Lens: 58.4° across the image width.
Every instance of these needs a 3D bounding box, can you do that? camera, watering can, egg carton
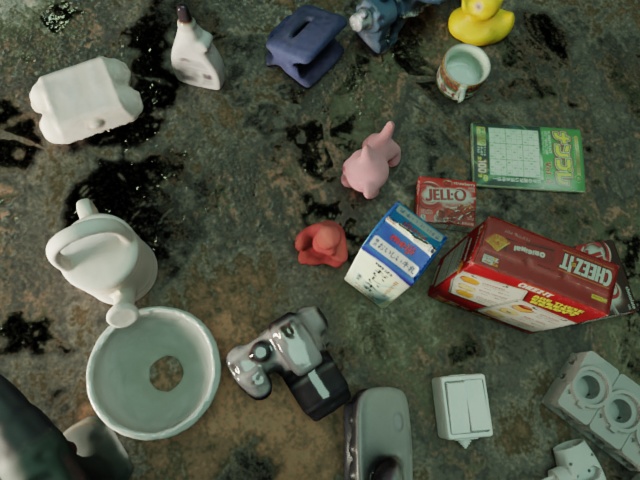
[{"bbox_3d":[-0.032,0.173,0.750,0.143,0.101,0.137,-31,79,-11],"label":"camera"},{"bbox_3d":[-0.271,0.024,0.726,0.173,0.194,0.101,43,76,8],"label":"watering can"},{"bbox_3d":[-0.344,-0.204,0.848,0.150,0.069,0.107,-24,77,-10],"label":"egg carton"}]

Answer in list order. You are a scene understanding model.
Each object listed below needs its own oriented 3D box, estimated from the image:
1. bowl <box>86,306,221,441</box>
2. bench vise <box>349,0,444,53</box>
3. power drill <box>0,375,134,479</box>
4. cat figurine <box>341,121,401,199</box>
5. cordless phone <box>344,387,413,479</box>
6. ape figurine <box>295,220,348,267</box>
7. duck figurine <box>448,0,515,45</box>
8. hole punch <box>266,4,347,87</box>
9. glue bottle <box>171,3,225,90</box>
[{"bbox_3d":[-0.210,0.174,0.751,0.167,0.075,0.167,1,75,-4],"label":"bowl"},{"bbox_3d":[0.140,-0.387,0.853,0.121,0.220,0.207,30,75,5],"label":"bench vise"},{"bbox_3d":[-0.292,0.255,0.654,0.076,0.208,0.229,-35,79,-12],"label":"power drill"},{"bbox_3d":[0.075,-0.114,0.827,0.067,0.118,0.128,29,75,5],"label":"cat figurine"},{"bbox_3d":[0.081,0.253,0.692,0.094,0.185,0.147,-3,75,-4],"label":"cordless phone"},{"bbox_3d":[0.007,0.003,0.804,0.077,0.092,0.076,41,76,8],"label":"ape figurine"},{"bbox_3d":[0.268,-0.369,0.926,0.104,0.086,0.077,5,74,-2],"label":"duck figurine"},{"bbox_3d":[-0.024,-0.311,0.888,0.101,0.091,0.109,39,76,7],"label":"hole punch"},{"bbox_3d":[-0.182,-0.280,0.826,0.078,0.173,0.037,14,74,1],"label":"glue bottle"}]
